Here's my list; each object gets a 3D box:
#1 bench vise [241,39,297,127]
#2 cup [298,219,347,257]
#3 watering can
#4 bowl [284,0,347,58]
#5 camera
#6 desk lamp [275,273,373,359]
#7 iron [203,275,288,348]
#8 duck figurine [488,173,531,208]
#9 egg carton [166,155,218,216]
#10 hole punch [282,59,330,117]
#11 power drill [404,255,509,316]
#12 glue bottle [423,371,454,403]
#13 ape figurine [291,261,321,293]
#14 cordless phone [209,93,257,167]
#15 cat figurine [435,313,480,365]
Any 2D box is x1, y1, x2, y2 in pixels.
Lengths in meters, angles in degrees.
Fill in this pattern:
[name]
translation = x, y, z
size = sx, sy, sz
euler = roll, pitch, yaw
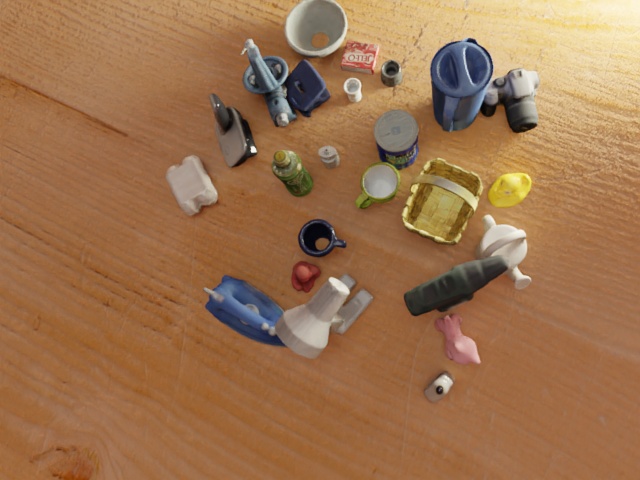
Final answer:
[bench vise]
translation = -0.120, -0.395, 1.427
size = 0.121, 0.220, 0.207
euler = -39, 75, 1
[cup]
translation = 0.013, 0.005, 1.392
size = 0.117, 0.095, 0.092
euler = 12, 82, 12
[watering can]
translation = 0.410, 0.024, 1.268
size = 0.172, 0.194, 0.101
euler = 44, 89, 15
[bowl]
translation = -0.007, -0.548, 1.512
size = 0.167, 0.075, 0.167
euler = -2, 79, 10
[camera]
translation = 0.462, -0.331, 1.375
size = 0.143, 0.101, 0.137
euler = -11, 77, 8
[desk lamp]
translation = 0.010, 0.164, 1.300
size = 0.117, 0.214, 0.203
euler = 40, 88, 15
[iron]
translation = -0.162, 0.181, 1.364
size = 0.258, 0.141, 0.119
euler = 29, 85, 14
[duck figurine]
translation = 0.449, -0.125, 1.346
size = 0.104, 0.086, 0.077
euler = -29, 76, 3
[egg carton]
translation = -0.335, -0.142, 1.494
size = 0.107, 0.069, 0.150
euler = -31, 76, 3
[hole punch]
translation = -0.039, -0.391, 1.479
size = 0.101, 0.091, 0.108
euler = -37, 75, 1
[power drill]
translation = 0.297, 0.103, 1.265
size = 0.229, 0.208, 0.075
euler = -26, 76, 4
[glue bottle]
translation = 0.260, 0.322, 1.247
size = 0.037, 0.173, 0.078
euler = 42, 89, 15
[ape figurine]
translation = -0.039, 0.084, 1.387
size = 0.077, 0.092, 0.076
euler = -22, 76, 5
[cordless phone]
translation = -0.236, -0.277, 1.443
size = 0.094, 0.185, 0.147
euler = -24, 76, 5
[cat figurine]
translation = 0.308, 0.227, 1.286
size = 0.067, 0.118, 0.128
euler = -24, 76, 5
